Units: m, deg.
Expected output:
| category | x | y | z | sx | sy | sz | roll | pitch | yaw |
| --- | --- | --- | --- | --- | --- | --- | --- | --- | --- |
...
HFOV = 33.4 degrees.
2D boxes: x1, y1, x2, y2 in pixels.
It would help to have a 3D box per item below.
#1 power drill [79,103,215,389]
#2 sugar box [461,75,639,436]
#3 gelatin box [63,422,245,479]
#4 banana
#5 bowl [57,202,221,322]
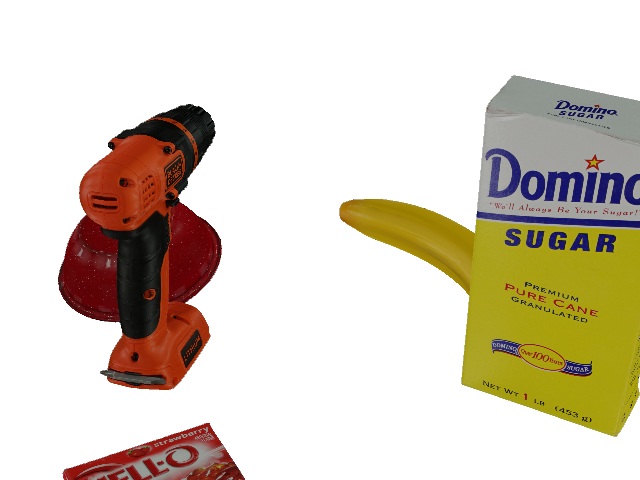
| category | x | y | z | sx | sy | sz | roll | pitch | yaw |
| --- | --- | --- | --- | --- | --- | --- | --- | --- | --- |
| power drill | -0.120 | 0.002 | 0.801 | 0.057 | 0.188 | 0.184 | 5 | 23 | 15 |
| sugar box | 0.126 | 0.011 | 0.547 | 0.093 | 0.176 | 0.048 | 16 | 39 | 24 |
| gelatin box | -0.088 | 0.141 | 0.582 | 0.089 | 0.030 | 0.073 | -15 | 27 | -20 |
| banana | 0.091 | 0.014 | 0.783 | 0.069 | 0.037 | 0.198 | -14 | 38 | -28 |
| bowl | -0.178 | 0.003 | 1.017 | 0.162 | 0.055 | 0.162 | -6 | 41 | 5 |
